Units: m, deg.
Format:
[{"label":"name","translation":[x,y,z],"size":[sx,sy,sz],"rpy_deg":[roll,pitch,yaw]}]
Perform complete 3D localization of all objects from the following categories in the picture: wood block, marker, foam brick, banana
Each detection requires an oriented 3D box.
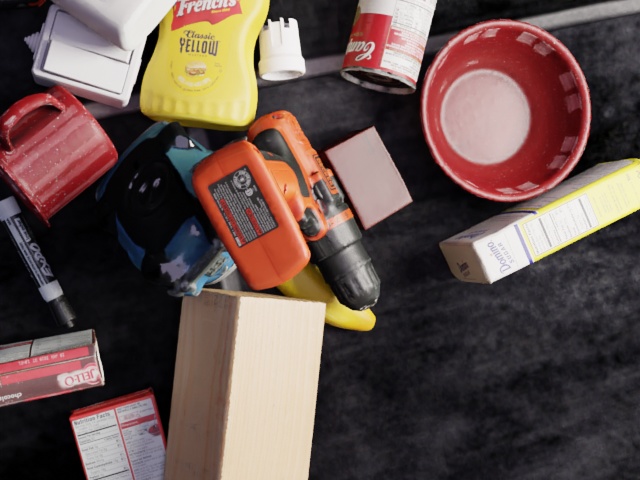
[{"label":"wood block","translation":[-0.066,0.147,0.887],"size":[0.090,0.090,0.206],"rpy_deg":[7,89,-39]},{"label":"marker","translation":[-0.238,0.021,0.899],"size":[0.020,0.020,0.121],"rpy_deg":[-28,95,-11]},{"label":"foam brick","translation":[0.036,-0.054,0.941],"size":[0.053,0.051,0.078],"rpy_deg":[-29,97,-12]},{"label":"banana","translation":[-0.024,0.007,0.935],"size":[0.069,0.037,0.198],"rpy_deg":[-30,96,-10]}]

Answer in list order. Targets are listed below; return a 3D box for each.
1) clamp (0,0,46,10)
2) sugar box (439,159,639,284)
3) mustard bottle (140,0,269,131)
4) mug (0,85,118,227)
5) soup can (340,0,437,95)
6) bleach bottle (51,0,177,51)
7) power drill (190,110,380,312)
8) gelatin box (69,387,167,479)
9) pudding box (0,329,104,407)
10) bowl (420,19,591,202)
[{"label":"clamp","translation":[-0.309,-0.235,0.873],"size":[0.171,0.039,0.120],"rpy_deg":[37,84,-10]},{"label":"sugar box","translation":[0.203,-0.016,0.954],"size":[0.176,0.093,0.048],"rpy_deg":[-28,96,-10]},{"label":"mustard bottle","translation":[-0.093,-0.193,0.907],"size":[0.096,0.058,0.191],"rpy_deg":[7,87,8]},{"label":"mug","translation":[-0.221,-0.077,0.857],"size":[0.081,0.117,0.093],"rpy_deg":[-41,65,-14]},{"label":"soup can","translation":[0.063,-0.186,0.937],"size":[0.068,0.068,0.102],"rpy_deg":[15,87,-12]},{"label":"bleach bottle","translation":[-0.223,-0.261,0.838],"size":[0.251,0.068,0.102],"rpy_deg":[37,81,2]},{"label":"power drill","translation":[-0.021,-0.014,0.835],"size":[0.057,0.187,0.184],"rpy_deg":[-31,89,15]},{"label":"gelatin box","translation":[-0.167,0.179,0.910],"size":[0.073,0.030,0.089],"rpy_deg":[-15,96,-10]},{"label":"pudding box","translation":[-0.221,0.102,0.855],"size":[0.090,0.113,0.039],"rpy_deg":[-10,95,-11]},{"label":"bowl","translation":[0.159,-0.114,0.964],"size":[0.162,0.055,0.162],"rpy_deg":[0,90,-12]}]
